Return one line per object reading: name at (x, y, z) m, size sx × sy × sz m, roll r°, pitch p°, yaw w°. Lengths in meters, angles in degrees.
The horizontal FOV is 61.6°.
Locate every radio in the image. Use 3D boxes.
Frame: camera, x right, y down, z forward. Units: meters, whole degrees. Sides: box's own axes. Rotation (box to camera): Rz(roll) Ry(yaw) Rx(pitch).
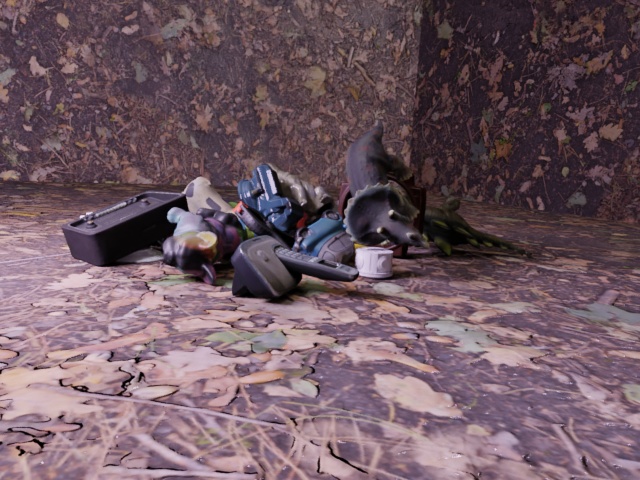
radio at (-0.388, -0.031, 1.089) m, size 0.131 × 0.073 × 0.229 m, roll 10°, pitch 27°, yaw 35°

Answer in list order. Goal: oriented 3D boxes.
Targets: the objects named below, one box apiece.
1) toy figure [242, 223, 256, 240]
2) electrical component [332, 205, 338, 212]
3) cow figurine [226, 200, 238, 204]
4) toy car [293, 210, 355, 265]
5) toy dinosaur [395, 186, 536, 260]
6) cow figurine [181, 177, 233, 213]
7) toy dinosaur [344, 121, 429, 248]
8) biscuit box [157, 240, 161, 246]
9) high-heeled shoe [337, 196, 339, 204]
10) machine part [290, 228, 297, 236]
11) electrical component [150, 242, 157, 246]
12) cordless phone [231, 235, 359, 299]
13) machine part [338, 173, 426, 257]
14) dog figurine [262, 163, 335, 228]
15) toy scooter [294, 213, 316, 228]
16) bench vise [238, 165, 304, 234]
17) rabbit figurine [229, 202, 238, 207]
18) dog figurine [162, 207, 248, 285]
toy figure at (-0.186, -0.005, 1.172) m, size 0.180 × 0.082 × 0.089 m, roll 3°, pitch 7°, yaw -19°
electrical component at (0.082, -0.050, 1.476) m, size 0.115 × 0.058 × 0.134 m, roll 22°, pitch 39°, yaw 27°
cow figurine at (-0.278, -0.084, 1.574) m, size 0.068 × 0.098 × 0.167 m, roll 2°, pitch 7°, yaw 32°
toy car at (0.015, 0.015, 1.066) m, size 0.103 × 0.109 × 0.161 m, roll 30°, pitch 32°, yaw 21°
toy dinosaur at (0.315, -0.036, 1.395) m, size 0.472 × 0.105 × 0.199 m, roll 11°, pitch 29°, yaw 3°
cow figurine at (-0.240, -0.065, 1.274) m, size 0.127 × 0.195 × 0.085 m, roll -40°, pitch 2°, yaw 32°
toy dinosaur at (0.110, -0.130, 1.116) m, size 0.131 × 0.405 × 0.192 m, roll -26°, pitch -33°, yaw 21°
biscuit box at (-0.352, -0.030, 1.311) m, size 0.059 × 0.062 × 0.202 m, roll 9°, pitch 11°, yaw 25°
high-heeled shoe at (0.104, -0.092, 1.614) m, size 0.086 × 0.145 × 0.249 m, roll 0°, pitch 8°, yaw -13°
machine part at (-0.020, -0.016, 1.439) m, size 0.139 × 0.039 × 0.084 m, roll 6°, pitch 1°, yaw 23°
electrical component at (-0.389, 0.003, 1.174) m, size 0.063 × 0.021 × 0.094 m, roll -4°, pitch -4°, yaw 7°
cordless phone at (-0.037, 0.054, 0.864) m, size 0.184 × 0.088 × 0.146 m, roll 10°, pitch 10°, yaw 15°
machine part at (0.146, -0.066, 1.285) m, size 0.201 × 0.201 × 0.087 m, roll 7°, pitch 8°, yaw 19°
dog figurine at (-0.065, -0.144, 1.483) m, size 0.172 × 0.121 × 0.191 m, roll -4°, pitch 52°, yaw -50°
toy scooter at (-0.026, -0.063, 1.609) m, size 0.184 × 0.075 × 0.135 m, roll 16°, pitch 16°, yaw 41°
bench vise at (-0.163, -0.064, 1.369) m, size 0.241 × 0.223 × 0.129 m, roll -25°, pitch -7°, yaw 22°
rabbit figurine at (-0.180, -0.077, 1.505) m, size 0.159 × 0.121 × 0.170 m, roll -1°, pitch 14°, yaw 3°
dog figurine at (-0.204, 0.012, 0.997) m, size 0.191 × 0.108 × 0.219 m, roll 2°, pitch 13°, yaw -28°
